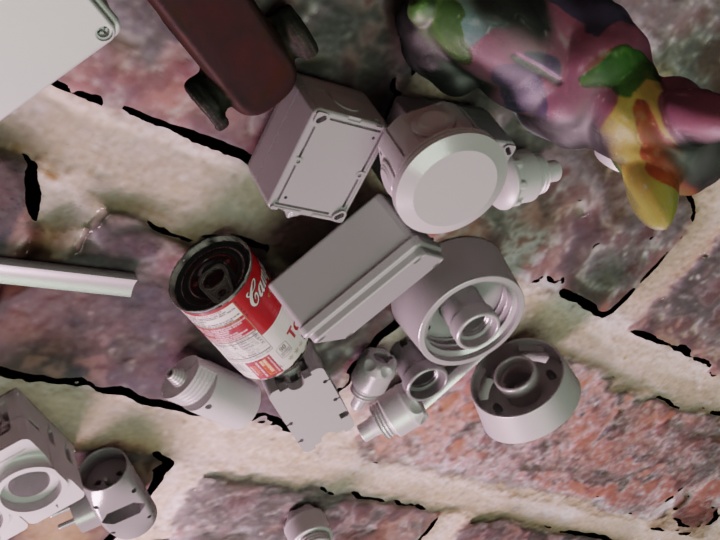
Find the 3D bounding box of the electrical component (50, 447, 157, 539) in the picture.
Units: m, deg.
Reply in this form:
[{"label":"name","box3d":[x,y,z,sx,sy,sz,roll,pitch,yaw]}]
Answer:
[{"label":"electrical component","box3d":[-0.220,0.195,0.904,0.079,0.043,0.077,-23,135,-8]}]

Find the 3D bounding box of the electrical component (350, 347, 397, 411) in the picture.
[{"label":"electrical component","box3d":[0.008,0.098,0.944,0.035,0.035,0.061,4,128,-30]}]

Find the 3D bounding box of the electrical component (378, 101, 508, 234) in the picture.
[{"label":"electrical component","box3d":[0.053,-0.068,0.719,0.080,0.051,0.080,-14,134,-15]}]

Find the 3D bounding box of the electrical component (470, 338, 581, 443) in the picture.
[{"label":"electrical component","box3d":[0.152,0.113,0.991,0.099,0.099,0.064,-31,129,1]}]

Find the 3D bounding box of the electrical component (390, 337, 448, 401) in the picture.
[{"label":"electrical component","box3d":[0.051,0.085,0.947,0.040,0.046,0.040,-15,133,-16]}]

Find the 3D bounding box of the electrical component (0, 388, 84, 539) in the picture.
[{"label":"electrical component","box3d":[-0.302,0.172,0.827,0.150,0.061,0.089,-29,136,-2]}]

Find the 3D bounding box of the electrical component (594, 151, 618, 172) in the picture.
[{"label":"electrical component","box3d":[0.256,-0.097,0.890,0.138,0.052,0.073,-7,131,-22]}]

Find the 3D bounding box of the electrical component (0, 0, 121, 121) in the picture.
[{"label":"electrical component","box3d":[-0.210,-0.149,0.596,0.109,0.056,0.108,-35,135,4]}]

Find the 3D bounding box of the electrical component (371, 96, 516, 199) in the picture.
[{"label":"electrical component","box3d":[0.064,-0.086,0.791,0.096,0.061,0.061,3,127,-29]}]

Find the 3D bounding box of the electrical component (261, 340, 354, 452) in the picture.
[{"label":"electrical component","box3d":[-0.048,0.099,0.900,0.050,0.055,0.089,-28,135,-3]}]

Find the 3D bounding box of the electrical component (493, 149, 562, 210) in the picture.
[{"label":"electrical component","box3d":[0.131,-0.075,0.851,0.062,0.048,0.048,-11,133,-28]}]

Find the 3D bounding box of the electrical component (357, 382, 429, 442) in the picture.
[{"label":"electrical component","box3d":[0.027,0.133,0.979,0.062,0.043,0.043,-32,136,4]}]

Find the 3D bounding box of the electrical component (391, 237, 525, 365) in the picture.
[{"label":"electrical component","box3d":[0.087,0.033,0.910,0.108,0.060,0.108,-15,133,-16]}]

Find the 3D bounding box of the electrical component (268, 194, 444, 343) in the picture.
[{"label":"electrical component","box3d":[0.000,0.000,0.805,0.109,0.056,0.109,-39,171,9]}]

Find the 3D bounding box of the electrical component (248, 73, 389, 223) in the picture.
[{"label":"electrical component","box3d":[-0.034,-0.081,0.746,0.062,0.061,0.096,10,123,-34]}]

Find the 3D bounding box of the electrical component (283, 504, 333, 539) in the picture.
[{"label":"electrical component","box3d":[-0.046,0.261,1.039,0.043,0.062,0.043,-15,133,-16]}]

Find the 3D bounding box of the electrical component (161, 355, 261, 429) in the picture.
[{"label":"electrical component","box3d":[-0.123,0.096,0.867,0.043,0.043,0.081,-45,134,14]}]
